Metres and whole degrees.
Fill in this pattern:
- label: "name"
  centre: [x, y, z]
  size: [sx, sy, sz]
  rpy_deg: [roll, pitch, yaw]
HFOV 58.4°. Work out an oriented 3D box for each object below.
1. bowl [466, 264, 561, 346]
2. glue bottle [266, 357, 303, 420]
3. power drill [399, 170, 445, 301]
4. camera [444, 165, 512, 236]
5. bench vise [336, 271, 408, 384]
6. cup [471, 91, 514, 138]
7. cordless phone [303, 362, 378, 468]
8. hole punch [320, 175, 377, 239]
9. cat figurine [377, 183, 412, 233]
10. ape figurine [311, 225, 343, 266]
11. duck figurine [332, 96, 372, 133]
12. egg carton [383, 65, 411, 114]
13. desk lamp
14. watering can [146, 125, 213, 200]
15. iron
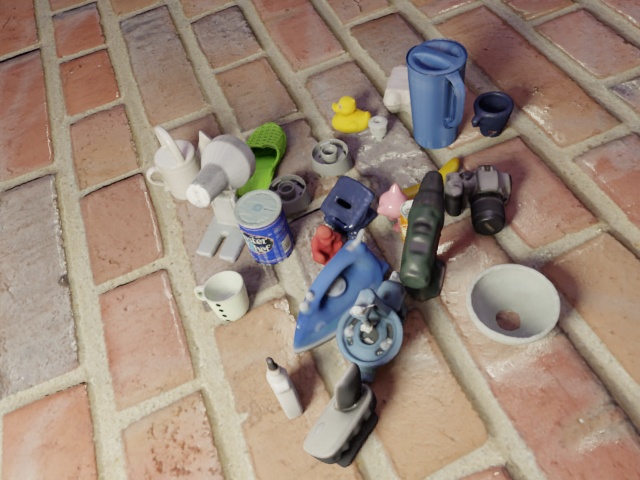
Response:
- label: "bowl"
  centre: [0.356, 0.131, 1.069]
  size: [0.167, 0.075, 0.167]
  rpy_deg: [-5, 52, 7]
- label: "glue bottle"
  centre: [-0.069, 0.248, 0.998]
  size: [0.037, 0.173, 0.078]
  rpy_deg: [-26, 53, -9]
- label: "power drill"
  centre: [0.201, 0.012, 1.104]
  size: [0.075, 0.209, 0.230]
  rpy_deg: [7, 55, 16]
- label: "camera"
  centre: [0.339, -0.085, 1.221]
  size: [0.143, 0.101, 0.137]
  rpy_deg: [-1, 53, 10]
- label: "bench vise"
  centre: [0.091, 0.128, 1.029]
  size: [0.121, 0.220, 0.207]
  rpy_deg: [2, 53, 12]
- label: "cup"
  centre: [0.402, -0.284, 1.365]
  size: [0.118, 0.095, 0.091]
  rpy_deg: [-39, 56, -19]
- label: "cordless phone"
  centre: [0.028, 0.283, 0.945]
  size: [0.094, 0.185, 0.148]
  rpy_deg: [22, 60, 25]
- label: "hole punch"
  centre: [0.063, -0.073, 1.271]
  size: [0.108, 0.091, 0.101]
  rpy_deg: [34, 66, 30]
- label: "cat figurine"
  centre: [0.181, -0.077, 1.234]
  size: [0.128, 0.118, 0.067]
  rpy_deg: [-16, 52, -1]
- label: "ape figurine"
  centre: [0.011, 0.004, 1.221]
  size: [0.078, 0.092, 0.076]
  rpy_deg: [-30, 53, -12]
- label: "duck figurine"
  centre: [0.078, -0.328, 1.466]
  size: [0.104, 0.086, 0.077]
  rpy_deg: [6, 54, 15]
- label: "egg carton"
  centre: [0.227, -0.397, 1.501]
  size: [0.107, 0.069, 0.150]
  rpy_deg: [8, 55, 16]
- label: "desk lamp"
  centre: [-0.215, -0.094, 1.262]
  size: [0.117, 0.214, 0.203]
  rpy_deg: [8, 55, 17]
- label: "watering can"
  centre: [-0.339, -0.201, 1.379]
  size: [0.100, 0.194, 0.173]
  rpy_deg: [24, 61, 26]
- label: "iron"
  centre: [0.023, 0.096, 1.117]
  size: [0.118, 0.142, 0.259]
  rpy_deg: [29, 63, 29]
